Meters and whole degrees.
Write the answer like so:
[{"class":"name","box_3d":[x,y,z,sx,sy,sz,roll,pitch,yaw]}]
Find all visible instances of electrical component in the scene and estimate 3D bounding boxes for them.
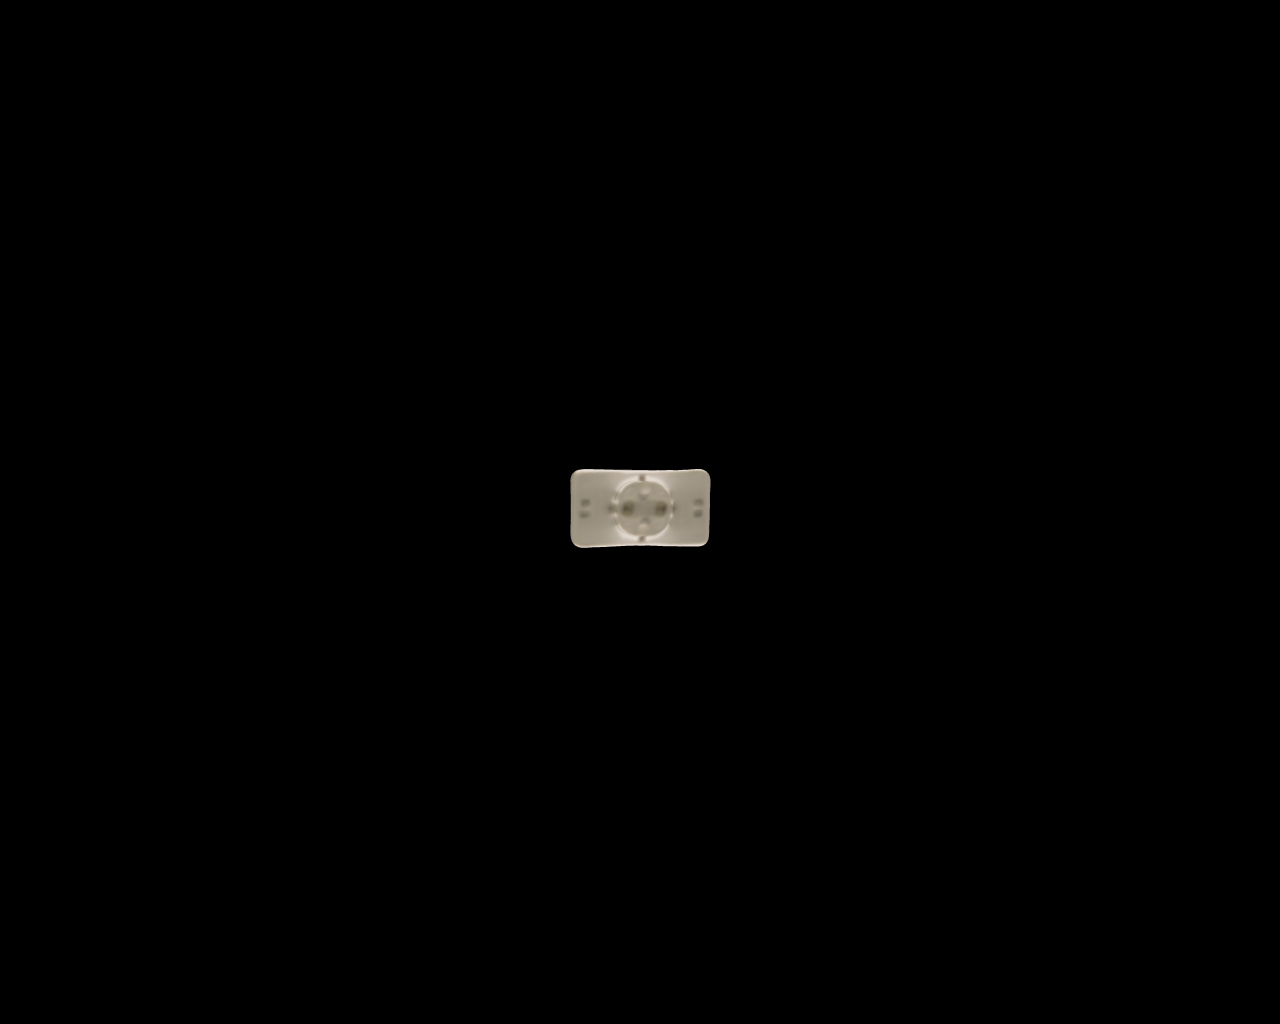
[{"class":"electrical component","box_3d":[0.001,-0.003,0.650,0.083,0.047,0.075,0,0,-4]}]
